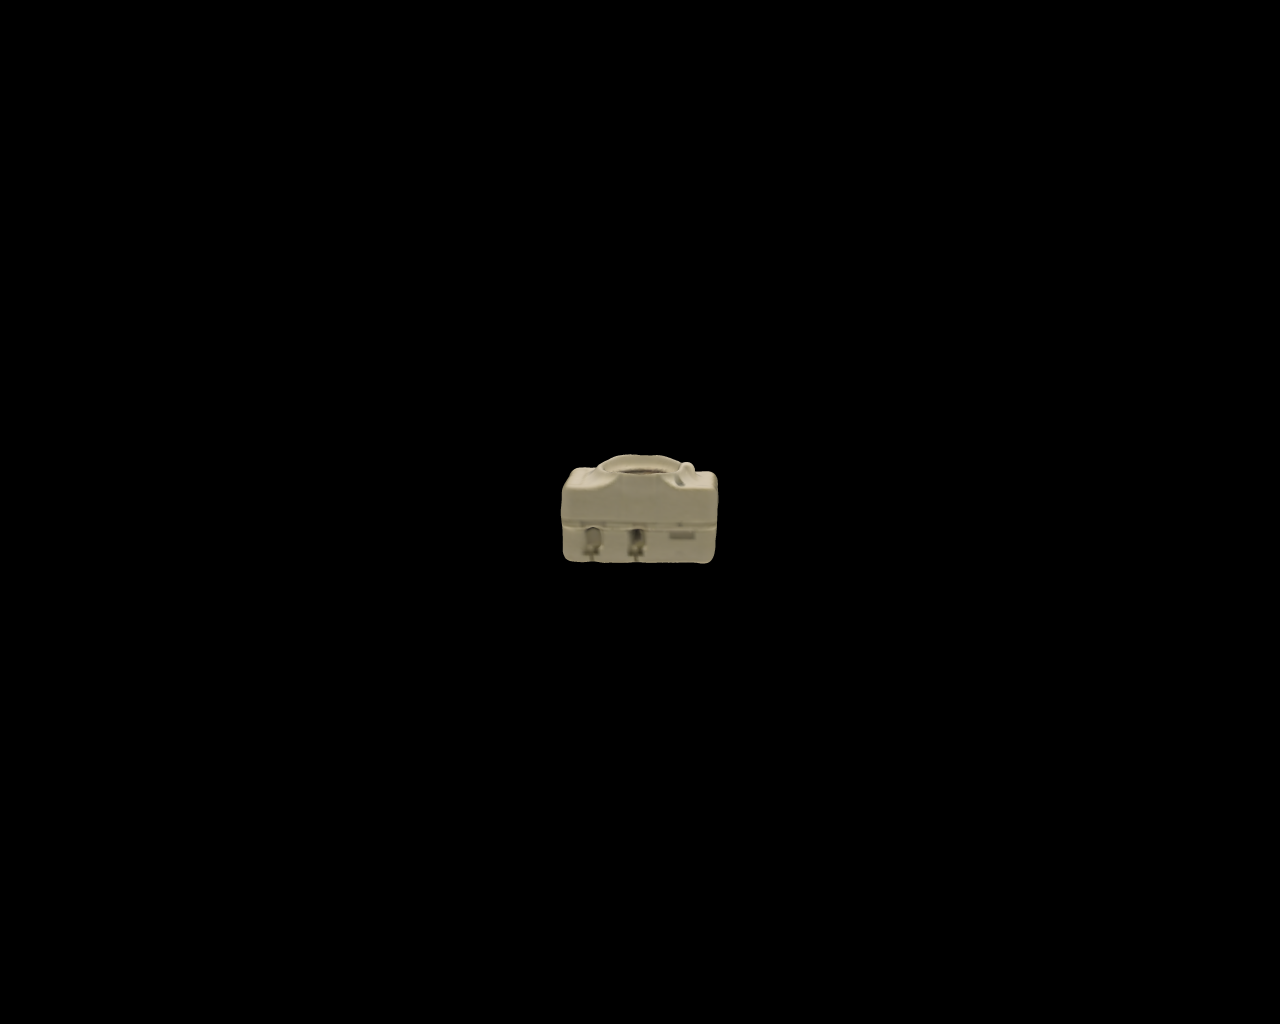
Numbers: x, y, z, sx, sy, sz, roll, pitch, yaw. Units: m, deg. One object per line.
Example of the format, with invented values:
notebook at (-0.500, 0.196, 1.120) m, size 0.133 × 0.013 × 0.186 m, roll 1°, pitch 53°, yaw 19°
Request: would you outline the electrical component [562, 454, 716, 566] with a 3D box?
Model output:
electrical component at (0.001, -0.003, 0.650) m, size 0.089 × 0.055 × 0.050 m, roll 1°, pitch 16°, yaw 5°
